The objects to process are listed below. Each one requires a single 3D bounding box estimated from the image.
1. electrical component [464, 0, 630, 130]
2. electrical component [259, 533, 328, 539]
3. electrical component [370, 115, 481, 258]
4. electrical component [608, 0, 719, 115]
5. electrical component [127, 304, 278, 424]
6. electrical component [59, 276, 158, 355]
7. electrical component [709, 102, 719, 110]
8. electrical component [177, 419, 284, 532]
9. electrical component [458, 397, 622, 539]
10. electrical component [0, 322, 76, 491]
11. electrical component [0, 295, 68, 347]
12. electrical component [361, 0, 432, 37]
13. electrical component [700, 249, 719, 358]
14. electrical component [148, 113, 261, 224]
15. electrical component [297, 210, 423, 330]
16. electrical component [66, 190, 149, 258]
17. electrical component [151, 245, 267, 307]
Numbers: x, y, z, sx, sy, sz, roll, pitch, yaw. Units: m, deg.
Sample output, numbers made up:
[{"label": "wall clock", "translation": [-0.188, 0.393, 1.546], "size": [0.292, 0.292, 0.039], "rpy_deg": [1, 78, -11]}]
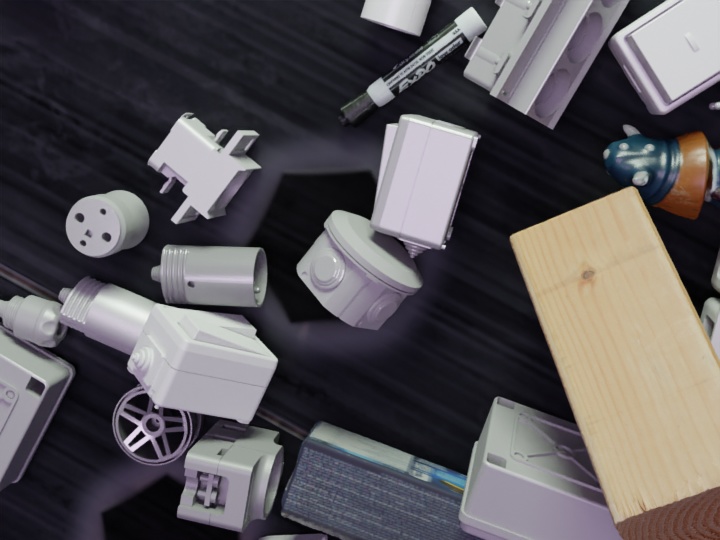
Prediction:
[{"label": "electrical component", "translation": [0.126, -0.164, 0.711], "size": [0.063, 0.079, 0.121], "rpy_deg": [37, 104, 32]}, {"label": "electrical component", "translation": [-0.059, 0.239, 0.785], "size": [0.061, 0.096, 0.061], "rpy_deg": [-5, 97, 10]}, {"label": "electrical component", "translation": [0.040, -0.057, 0.744], "size": [0.061, 0.061, 0.096], "rpy_deg": [17, 101, 6]}, {"label": "electrical component", "translation": [0.220, -0.151, 0.703], "size": [0.096, 0.061, 0.061], "rpy_deg": [-32, 93, 12]}, {"label": "electrical component", "translation": [-0.116, 0.062, 0.762], "size": [0.096, 0.062, 0.061], "rpy_deg": [17, 104, -38]}, {"label": "electrical component", "translation": [-0.186, 0.033, 0.800], "size": [0.081, 0.043, 0.043], "rpy_deg": [23, 101, 4]}, {"label": "electrical component", "translation": [0.268, -0.112, 0.694], "size": [0.079, 0.077, 0.043], "rpy_deg": [-8, 97, 9]}, {"label": "electrical component", "translation": [-0.089, 0.148, 0.779], "size": [0.056, 0.089, 0.050], "rpy_deg": [11, 100, 7]}, {"label": "electrical component", "translation": [0.130, 0.146, 0.734], "size": [0.109, 0.108, 0.056], "rpy_deg": [19, 110, 5]}, {"label": "electrical component", "translation": [-0.292, 0.097, 0.819], "size": [0.109, 0.056, 0.108], "rpy_deg": [30, 102, 3]}, {"label": "electrical component", "translation": [-0.254, 0.035, 0.815], "size": [0.061, 0.035, 0.035], "rpy_deg": [17, 101, 7]}, {"label": "electrical component", "translation": [0.033, -0.205, 0.732], "size": [0.043, 0.043, 0.081], "rpy_deg": [19, 100, 5]}, {"label": "electrical component", "translation": [0.329, 0.039, 0.716], "size": [0.186, 0.060, 0.105], "rpy_deg": [13, 100, 6]}, {"label": "electrical component", "translation": [-0.114, -0.075, 0.774], "size": [0.064, 0.042, 0.081], "rpy_deg": [40, 101, 3]}, {"label": "electrical component", "translation": [0.000, 0.000, 0.750], "size": [0.080, 0.080, 0.051], "rpy_deg": [40, 107, 1]}, {"label": "electrical component", "translation": [-0.184, -0.034, 0.784], "size": [0.045, 0.055, 0.045], "rpy_deg": [1, 99, 9]}, {"label": "electrical component", "translation": [-0.112, 0.004, 0.785], "size": [0.081, 0.043, 0.043], "rpy_deg": [2, 99, 9]}]
